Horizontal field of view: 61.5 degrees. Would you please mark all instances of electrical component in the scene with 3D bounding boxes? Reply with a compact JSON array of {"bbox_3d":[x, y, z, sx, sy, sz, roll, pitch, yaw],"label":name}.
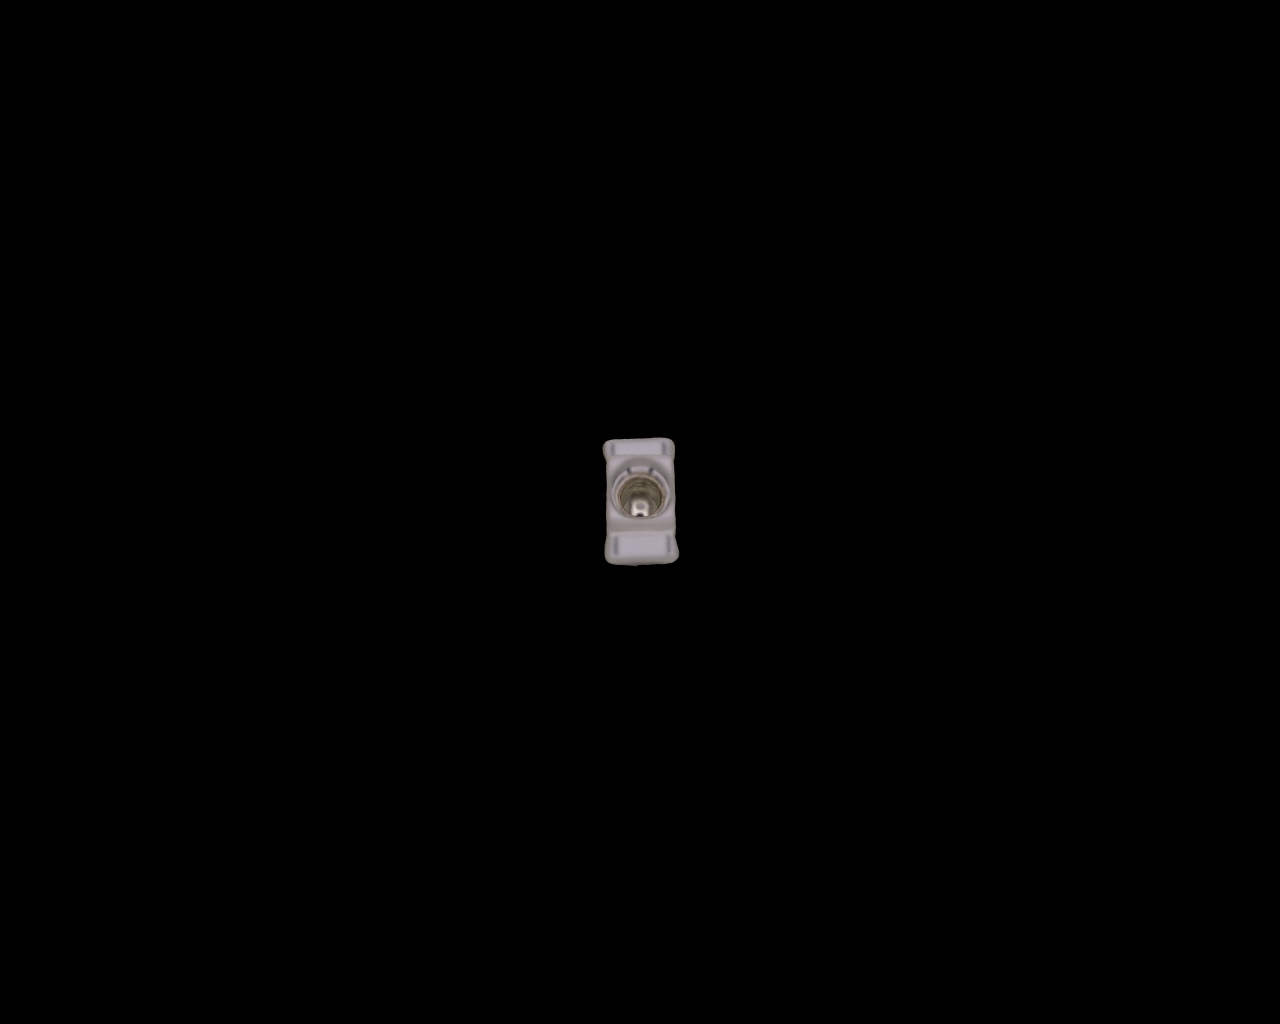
[{"bbox_3d":[0.001,-0.003,0.650,0.042,0.081,0.063,0,-24,0],"label":"electrical component"}]
